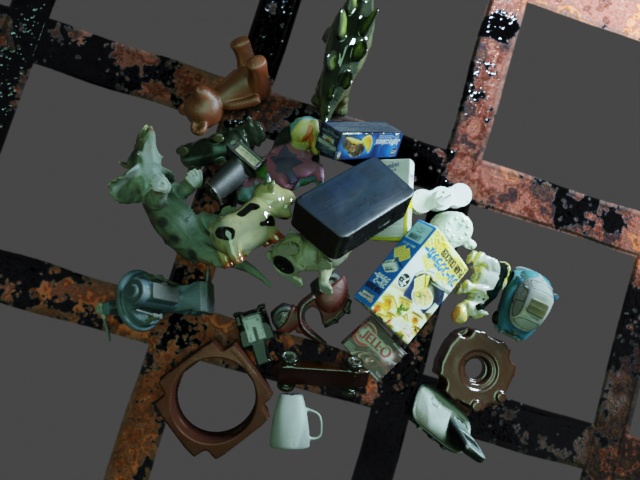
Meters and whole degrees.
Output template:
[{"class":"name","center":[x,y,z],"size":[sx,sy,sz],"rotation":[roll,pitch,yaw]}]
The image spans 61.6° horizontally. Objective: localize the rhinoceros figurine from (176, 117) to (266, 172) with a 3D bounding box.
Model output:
[{"class":"rhinoceros figurine","center":[-0.205,-0.194,1.126],"size":[0.190,0.112,0.073],"rotation":[-20,110,7]}]

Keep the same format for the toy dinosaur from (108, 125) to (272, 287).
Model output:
[{"class":"toy dinosaur","center":[-0.278,-0.035,1.097],"size":[0.131,0.192,0.404],"rotation":[-45,109,-38]}]

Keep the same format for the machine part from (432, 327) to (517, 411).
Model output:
[{"class":"machine part","center":[0.337,0.280,1.171],"size":[0.179,0.056,0.179],"rotation":[0,85,-5]}]

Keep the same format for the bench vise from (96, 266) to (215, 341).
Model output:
[{"class":"bench vise","center":[-0.338,0.123,1.077],"size":[0.241,0.223,0.128],"rotation":[-13,83,24]}]

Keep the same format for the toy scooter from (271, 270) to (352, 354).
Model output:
[{"class":"toy scooter","center":[-0.001,0.159,1.137],"size":[0.184,0.075,0.135],"rotation":[-36,91,-4]}]

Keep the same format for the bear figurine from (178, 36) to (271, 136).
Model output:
[{"class":"bear figurine","center":[-0.207,-0.316,1.123],"size":[0.196,0.131,0.120],"rotation":[-25,56,-10]}]

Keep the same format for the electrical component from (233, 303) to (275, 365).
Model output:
[{"class":"electrical component","center":[-0.133,0.199,1.135],"size":[0.075,0.048,0.119],"rotation":[-20,89,-6]}]

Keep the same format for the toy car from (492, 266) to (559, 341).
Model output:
[{"class":"toy car","center":[0.449,0.139,1.166],"size":[0.109,0.103,0.161],"rotation":[28,83,-2]}]

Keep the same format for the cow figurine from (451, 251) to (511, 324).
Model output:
[{"class":"cow figurine","center":[0.350,0.114,1.175],"size":[0.098,0.068,0.167],"rotation":[22,85,-5]}]

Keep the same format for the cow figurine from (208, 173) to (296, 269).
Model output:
[{"class":"cow figurine","center":[-0.127,-0.043,1.036],"size":[0.195,0.085,0.127],"rotation":[-33,100,-29]}]

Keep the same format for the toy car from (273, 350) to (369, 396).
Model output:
[{"class":"toy car","center":[0.001,0.279,1.132],"size":[0.202,0.053,0.089],"rotation":[4,115,-5]}]

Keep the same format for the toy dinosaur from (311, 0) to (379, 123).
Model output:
[{"class":"toy dinosaur","center":[0.065,-0.423,1.116],"size":[0.105,0.198,0.471],"rotation":[11,87,-8]}]

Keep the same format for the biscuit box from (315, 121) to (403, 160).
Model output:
[{"class":"biscuit box","center":[0.086,-0.206,1.112],"size":[0.063,0.202,0.059],"rotation":[39,124,35]}]

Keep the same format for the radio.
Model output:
[{"class":"radio","center":[0.069,-0.066,1.057],"size":[0.229,0.073,0.131],"rotation":[-32,63,-31]}]

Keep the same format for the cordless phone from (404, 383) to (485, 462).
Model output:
[{"class":"cordless phone","center":[0.255,0.381,1.093],"size":[0.146,0.184,0.088],"rotation":[40,89,-2]}]

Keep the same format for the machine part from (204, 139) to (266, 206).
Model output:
[{"class":"machine part","center":[-0.171,-0.132,1.047],"size":[0.084,0.039,0.139],"rotation":[40,64,-9]}]

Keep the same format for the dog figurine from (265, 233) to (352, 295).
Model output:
[{"class":"dog figurine","center":[-0.001,0.000,1.116],"size":[0.172,0.121,0.190],"rotation":[23,48,11]}]

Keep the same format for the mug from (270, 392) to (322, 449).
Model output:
[{"class":"mug","center":[-0.050,0.374,1.117],"size":[0.110,0.080,0.107],"rotation":[-1,79,2]}]

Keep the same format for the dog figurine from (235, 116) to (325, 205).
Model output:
[{"class":"dog figurine","center":[-0.101,-0.158,1.132],"size":[0.219,0.108,0.191],"rotation":[-7,88,-3]}]

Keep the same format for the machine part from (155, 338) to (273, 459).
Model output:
[{"class":"machine part","center":[-0.214,0.320,1.103],"size":[0.201,0.087,0.201],"rotation":[-37,89,-7]}]
